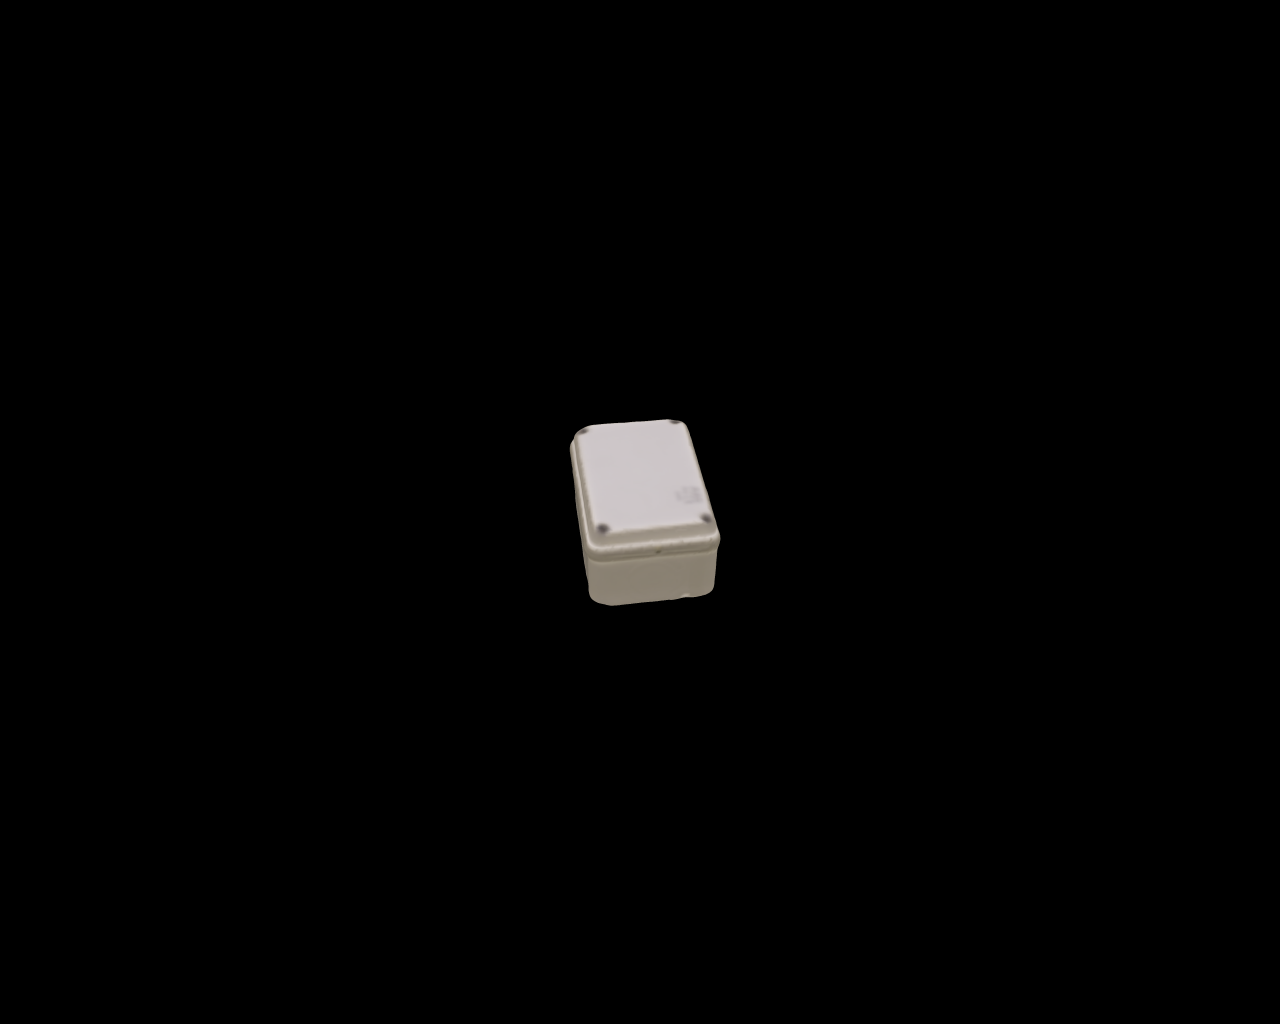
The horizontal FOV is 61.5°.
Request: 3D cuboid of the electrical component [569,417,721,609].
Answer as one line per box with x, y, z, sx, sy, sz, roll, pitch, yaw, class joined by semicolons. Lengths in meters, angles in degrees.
0.001;-0.003;0.650;0.078;0.057;0.113;-5;40;-6;electrical component
